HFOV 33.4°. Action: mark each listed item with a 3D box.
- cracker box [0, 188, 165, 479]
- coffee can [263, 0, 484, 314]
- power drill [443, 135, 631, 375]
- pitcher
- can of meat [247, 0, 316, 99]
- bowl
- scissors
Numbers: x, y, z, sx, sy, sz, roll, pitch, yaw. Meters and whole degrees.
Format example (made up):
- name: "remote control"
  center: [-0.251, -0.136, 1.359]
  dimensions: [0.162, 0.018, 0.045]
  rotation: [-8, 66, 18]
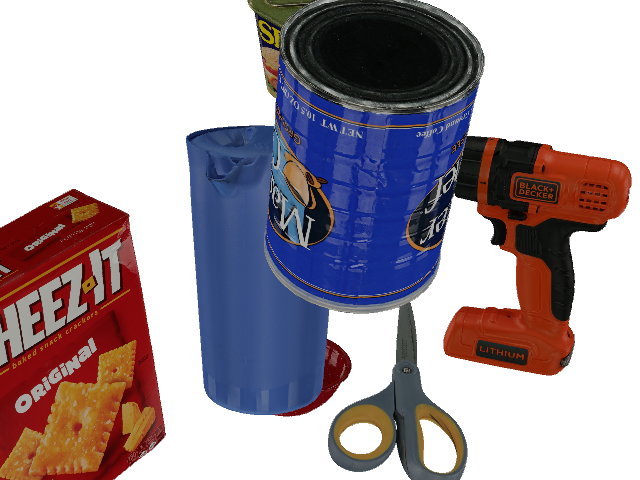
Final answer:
- name: "cracker box"
  center: [-0.198, 0.096, 0.762]
  dimensions: [0.072, 0.214, 0.163]
  rotation: [21, 39, 32]
- name: "coffee can"
  center: [0.024, -0.045, 0.571]
  dimensions: [0.102, 0.140, 0.103]
  rotation: [3, 44, -4]
- name: "power drill"
  center: [0.142, 0.009, 0.854]
  dimensions: [0.185, 0.188, 0.057]
  rotation: [11, 29, 18]
- name: "pitcher"
  center: [-0.045, 0.020, 0.944]
  dimensions: [0.149, 0.243, 0.145]
  rotation: [-5, 17, -21]
- name: "can of meat"
  center: [0.000, -0.133, 0.761]
  dimensions: [0.102, 0.084, 0.057]
  rotation: [35, 62, 30]
- name: "bowl"
  center: [-0.043, 0.170, 1.320]
  dimensions: [0.162, 0.055, 0.162]
  rotation: [3, 23, -1]
- name: "scissors"
  center: [0.041, 0.098, 0.726]
  dimensions: [0.096, 0.016, 0.202]
  rotation: [-1, 30, -12]
